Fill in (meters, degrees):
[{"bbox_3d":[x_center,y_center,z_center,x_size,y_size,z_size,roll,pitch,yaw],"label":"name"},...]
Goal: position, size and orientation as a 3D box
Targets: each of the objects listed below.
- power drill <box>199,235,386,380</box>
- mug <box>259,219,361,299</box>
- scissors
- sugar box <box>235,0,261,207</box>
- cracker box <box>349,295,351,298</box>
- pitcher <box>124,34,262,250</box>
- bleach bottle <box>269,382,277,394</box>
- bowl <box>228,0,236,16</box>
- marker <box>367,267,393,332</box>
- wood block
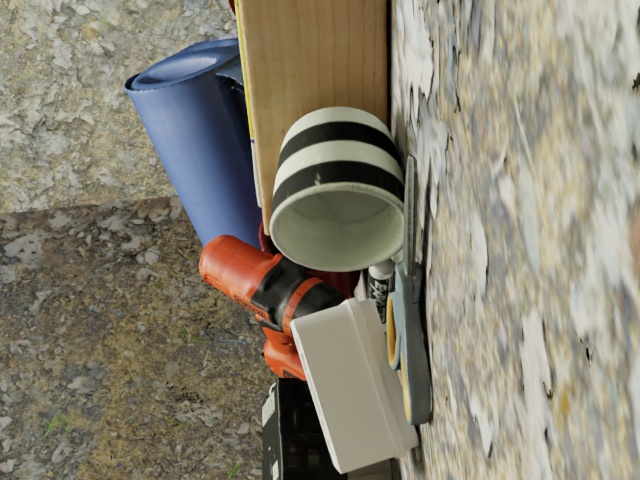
[{"bbox_3d":[-0.007,0.082,0.928,0.185,0.057,0.187,30,160,27],"label":"power drill"},{"bbox_3d":[-0.006,0.001,0.985,0.081,0.093,0.117,79,178,-60],"label":"mug"},{"bbox_3d":[0.055,0.043,0.626,0.202,0.016,0.096,90,171,-62],"label":"scissors"},{"bbox_3d":[-0.011,-0.111,0.814,0.048,0.093,0.176,-99,4,-51],"label":"sugar box"},{"bbox_3d":[0.001,0.100,1.201,0.164,0.072,0.214,88,174,-60],"label":"cracker box"},{"bbox_3d":[-0.084,-0.073,1.066,0.149,0.145,0.243,-86,-23,-64],"label":"pitcher"},{"bbox_3d":[0.021,0.254,1.073,0.068,0.102,0.251,-123,20,-71],"label":"bleach bottle"},{"bbox_3d":[-0.048,-0.309,1.131,0.162,0.055,0.162,11,-90,-75],"label":"bowl"},{"bbox_3d":[0.043,0.031,0.772,0.121,0.020,0.020,89,174,-57],"label":"marker"},{"bbox_3d":[-0.004,-0.112,0.716,0.091,0.090,0.206,-99,3,-48],"label":"wood block"}]
